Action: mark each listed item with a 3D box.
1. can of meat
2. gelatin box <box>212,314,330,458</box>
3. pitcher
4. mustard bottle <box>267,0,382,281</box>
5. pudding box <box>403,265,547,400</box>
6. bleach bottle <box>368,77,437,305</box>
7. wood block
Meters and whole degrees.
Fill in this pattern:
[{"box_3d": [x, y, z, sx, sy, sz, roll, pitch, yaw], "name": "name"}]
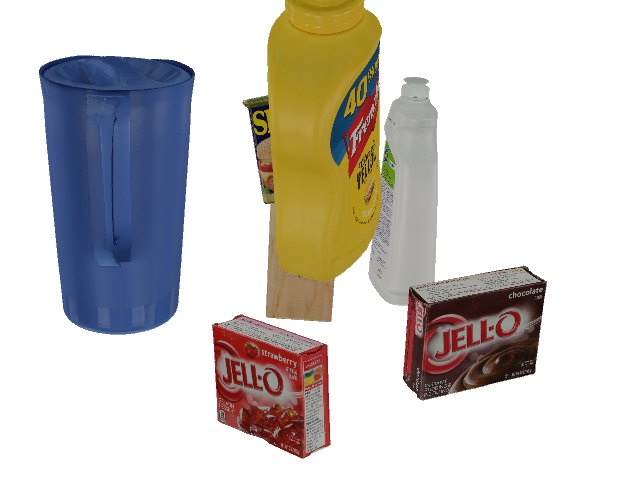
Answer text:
[{"box_3d": [-0.007, -0.075, 0.827, 0.102, 0.084, 0.057, -3, 8, 44], "name": "can of meat"}, {"box_3d": [-0.034, 0.096, 0.716, 0.089, 0.073, 0.030, 14, 22, 42], "name": "gelatin box"}, {"box_3d": [-0.183, -0.038, 0.959, 0.145, 0.243, 0.148, 21, 28, 37], "name": "pitcher"}, {"box_3d": [0.004, -0.074, 0.596, 0.058, 0.192, 0.096, 15, 48, 17], "name": "mustard bottle"}, {"box_3d": [0.125, 0.074, 0.873, 0.113, 0.090, 0.039, -11, 30, -23], "name": "pudding box"}, {"box_3d": [0.101, -0.059, 1.222, 0.068, 0.251, 0.103, -3, 23, -15], "name": "bleach bottle"}, {"box_3d": [-0.022, -0.008, 1.397, 0.090, 0.206, 0.091, 4, 24, -1], "name": "wood block"}]
